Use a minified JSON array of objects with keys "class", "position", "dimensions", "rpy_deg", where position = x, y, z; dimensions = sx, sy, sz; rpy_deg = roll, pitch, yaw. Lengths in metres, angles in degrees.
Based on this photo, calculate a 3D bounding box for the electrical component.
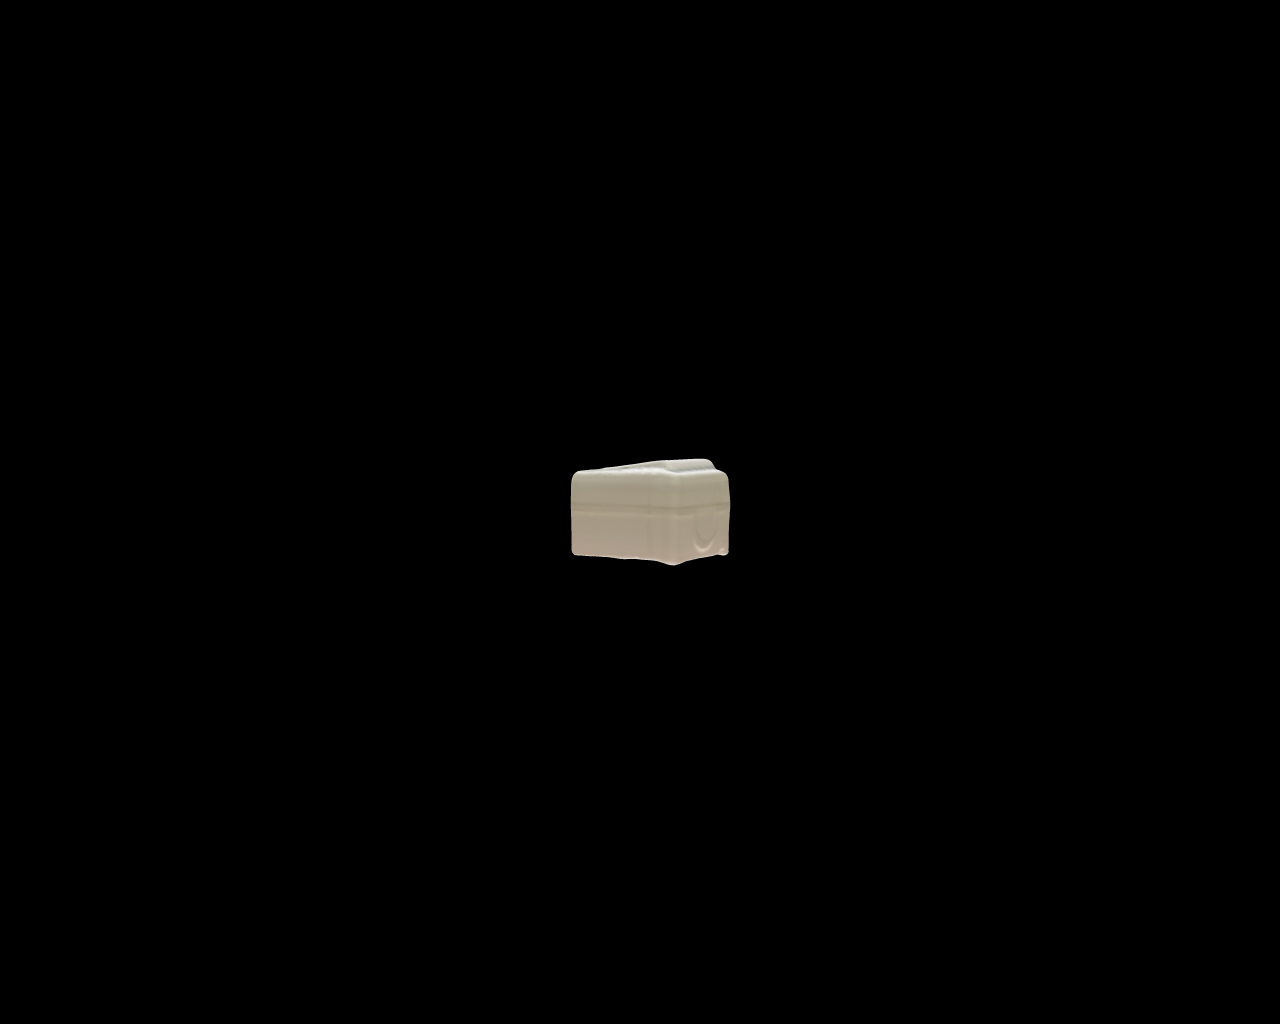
[{"class":"electrical component","position":[0.001,-0.003,0.650],"dimensions":[0.096,0.061,0.062],"rpy_deg":[3,5,37]}]
